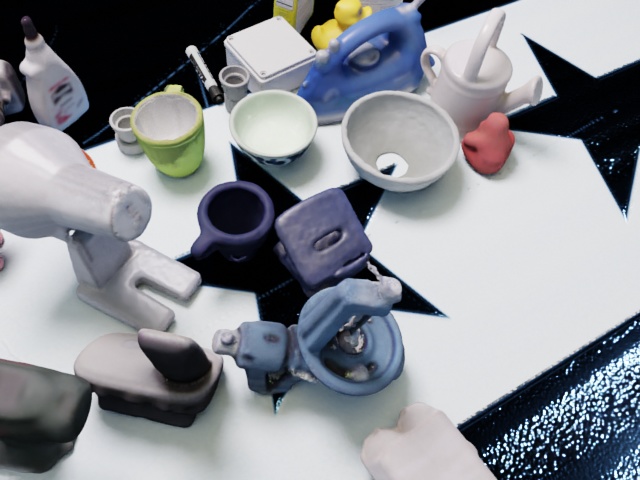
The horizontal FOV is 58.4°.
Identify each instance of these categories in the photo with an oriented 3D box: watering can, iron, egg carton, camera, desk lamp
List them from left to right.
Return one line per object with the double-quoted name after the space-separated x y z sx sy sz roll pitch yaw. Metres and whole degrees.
-0.486 -0.180 0.772 0.143 0.101 0.136 -11 61 -12 "camera"
-0.247 -0.014 0.630 0.203 0.213 0.118 25 60 10 "desk lamp"
0.059 -0.272 0.856 0.259 0.141 0.118 -32 67 -21 "iron"
0.118 0.249 0.593 0.107 0.069 0.150 -31 67 -21 "egg carton"
0.231 -0.240 0.822 0.173 0.194 0.101 10 59 1 "watering can"

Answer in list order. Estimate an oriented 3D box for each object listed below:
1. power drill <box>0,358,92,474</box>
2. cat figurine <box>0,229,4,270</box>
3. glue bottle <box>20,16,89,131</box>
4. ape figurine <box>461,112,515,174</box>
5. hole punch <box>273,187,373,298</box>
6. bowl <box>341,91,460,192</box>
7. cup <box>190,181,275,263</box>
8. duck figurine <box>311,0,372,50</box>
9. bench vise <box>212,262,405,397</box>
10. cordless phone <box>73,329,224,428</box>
-0.319 0.156 0.526 0.229 0.208 0.075 6 59 -2 "power drill"
-0.426 -0.011 0.667 0.128 0.118 0.067 -10 61 -11 "cat figurine"
-0.366 -0.224 0.768 0.037 0.173 0.078 27 61 11 "glue bottle"
0.248 -0.147 0.828 0.078 0.092 0.076 10 59 1 "ape figurine"
0.007 0.003 0.717 0.109 0.091 0.101 -30 66 -21 "hole punch"
0.109 -0.128 0.813 0.167 0.075 0.167 2 59 -4 "bowl"
-0.110 -0.003 0.707 0.091 0.095 0.118 35 62 15 "cup"
0.039 -0.353 0.934 0.105 0.086 0.077 -12 61 -12 "duck figurine"
0.000 0.105 0.580 0.208 0.220 0.121 -16 62 -14 "bench vise"
-0.177 0.116 0.577 0.147 0.185 0.094 8 59 0 "cordless phone"
